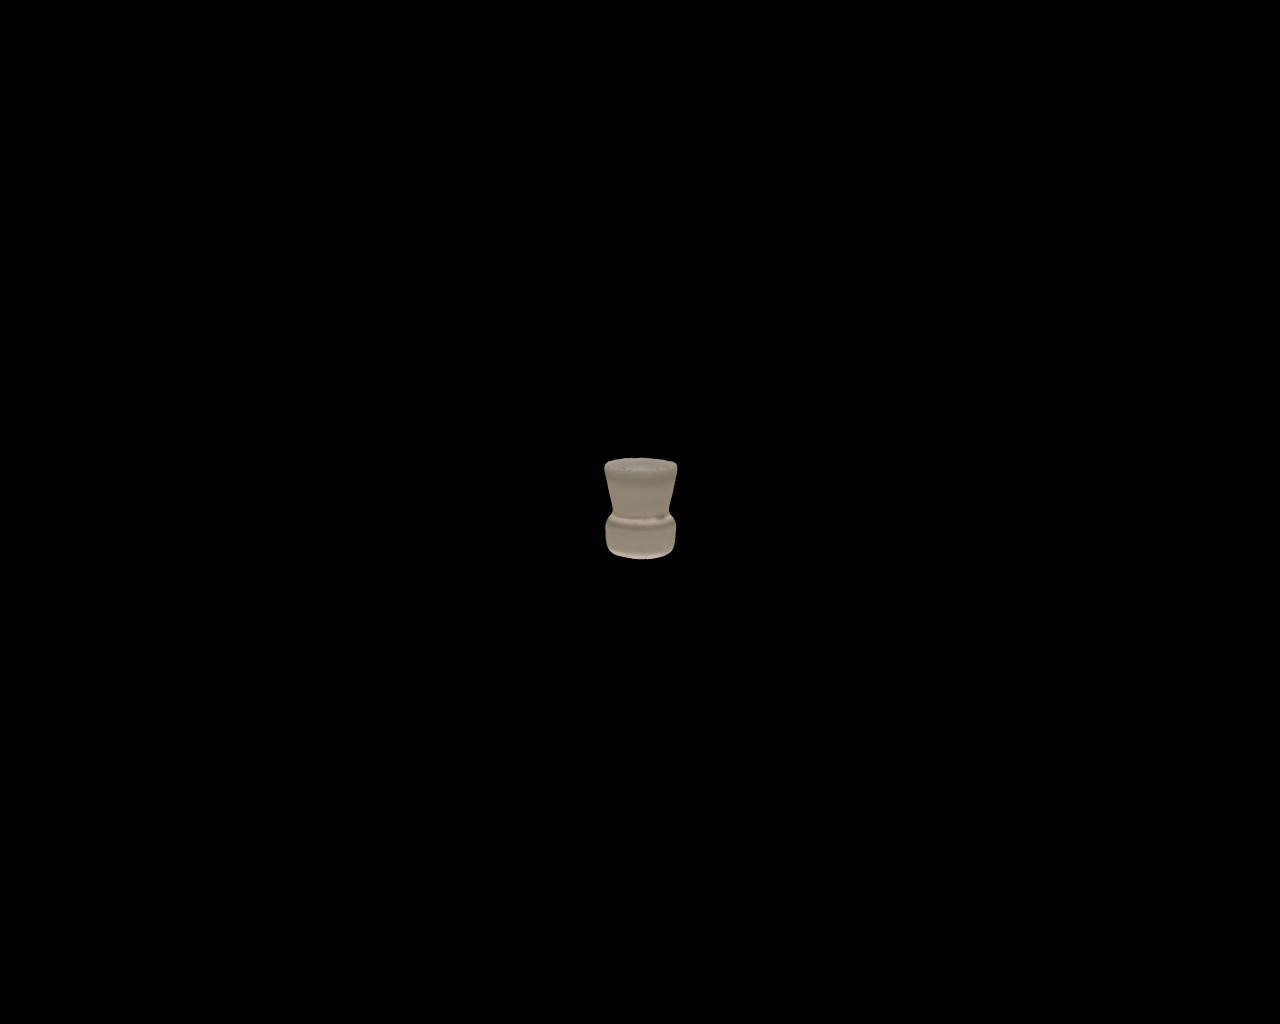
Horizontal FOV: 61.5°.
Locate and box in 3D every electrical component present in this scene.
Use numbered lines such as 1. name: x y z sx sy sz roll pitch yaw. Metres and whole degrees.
1. electrical component: 0.001 -0.003 0.650 0.045 0.055 0.045 0 13 0
